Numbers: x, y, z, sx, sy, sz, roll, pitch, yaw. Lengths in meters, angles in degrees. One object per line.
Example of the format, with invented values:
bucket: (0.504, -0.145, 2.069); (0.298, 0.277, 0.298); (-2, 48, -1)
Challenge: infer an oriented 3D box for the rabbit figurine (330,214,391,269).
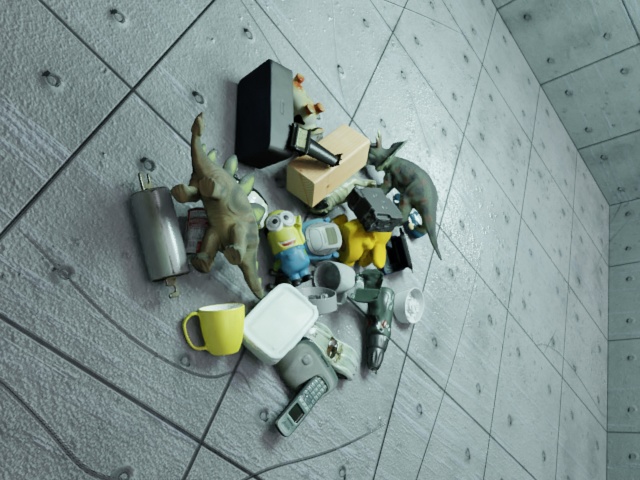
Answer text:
rabbit figurine: (0.124, -0.002, 1.408); (0.173, 0.122, 0.162); (-24, 102, -32)

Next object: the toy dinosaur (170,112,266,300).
toy dinosaur: (-0.169, -0.027, 1.041); (0.199, 0.105, 0.470); (-67, 154, -53)

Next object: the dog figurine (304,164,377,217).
dog figurine: (0.025, -0.153, 1.405); (0.190, 0.121, 0.172); (-12, 52, -31)

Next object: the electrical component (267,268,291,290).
electrical component: (-0.083, 0.100, 1.250); (0.094, 0.021, 0.063); (23, 62, -41)

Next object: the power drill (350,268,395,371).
power drill: (0.142, 0.191, 1.380); (0.207, 0.086, 0.232); (62, 34, -40)

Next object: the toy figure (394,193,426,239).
toy figure: (0.280, -0.080, 1.671); (0.154, 0.058, 0.064); (63, 5, -8)

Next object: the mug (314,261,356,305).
mug: (0.049, 0.107, 1.347); (0.107, 0.081, 0.109); (4, 69, -56)

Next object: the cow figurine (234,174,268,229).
cow figurine: (-0.180, -0.104, 1.180); (0.167, 0.068, 0.098); (51, 41, -27)

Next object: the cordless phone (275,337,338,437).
cordless phone: (-0.058, 0.316, 1.165); (0.184, 0.089, 0.146); (-45, 111, -40)

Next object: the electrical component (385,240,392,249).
electrical component: (0.160, 0.010, 1.490); (0.047, 0.075, 0.119); (21, 57, -68)

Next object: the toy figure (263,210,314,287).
toy figure: (-0.077, 0.019, 1.222); (0.082, 0.089, 0.180); (-18, 85, -39)

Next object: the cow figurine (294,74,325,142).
cow figurine: (-0.053, -0.308, 1.359); (0.085, 0.127, 0.195); (-28, 84, -48)

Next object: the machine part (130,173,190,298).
machine part: (-0.301, -0.010, 1.015); (0.079, 0.079, 0.243); (-14, 87, -48)

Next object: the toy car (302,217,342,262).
toy car: (-0.003, -0.004, 1.311); (0.161, 0.103, 0.109); (-6, 81, -49)

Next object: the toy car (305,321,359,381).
toy car: (0.026, 0.265, 1.287); (0.201, 0.056, 0.073); (43, 50, -28)

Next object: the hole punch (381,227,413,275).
hole punch: (0.217, 0.040, 1.555); (0.115, 0.092, 0.142); (0, 72, -76)

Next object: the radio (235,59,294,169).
radio: (-0.130, -0.285, 1.245); (0.073, 0.131, 0.229); (17, 65, -43)

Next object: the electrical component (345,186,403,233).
electrical component: (0.143, -0.077, 1.355); (0.134, 0.058, 0.115); (-2, 51, -47)

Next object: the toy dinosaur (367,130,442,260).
toy dinosaur: (0.252, -0.146, 1.508); (0.131, 0.192, 0.405); (-21, 57, -40)

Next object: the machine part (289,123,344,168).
machine part: (-0.010, -0.207, 1.219); (0.139, 0.039, 0.084); (23, 51, -31)
